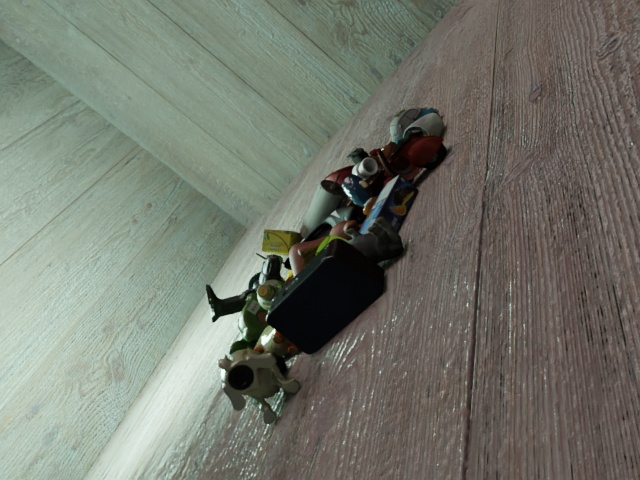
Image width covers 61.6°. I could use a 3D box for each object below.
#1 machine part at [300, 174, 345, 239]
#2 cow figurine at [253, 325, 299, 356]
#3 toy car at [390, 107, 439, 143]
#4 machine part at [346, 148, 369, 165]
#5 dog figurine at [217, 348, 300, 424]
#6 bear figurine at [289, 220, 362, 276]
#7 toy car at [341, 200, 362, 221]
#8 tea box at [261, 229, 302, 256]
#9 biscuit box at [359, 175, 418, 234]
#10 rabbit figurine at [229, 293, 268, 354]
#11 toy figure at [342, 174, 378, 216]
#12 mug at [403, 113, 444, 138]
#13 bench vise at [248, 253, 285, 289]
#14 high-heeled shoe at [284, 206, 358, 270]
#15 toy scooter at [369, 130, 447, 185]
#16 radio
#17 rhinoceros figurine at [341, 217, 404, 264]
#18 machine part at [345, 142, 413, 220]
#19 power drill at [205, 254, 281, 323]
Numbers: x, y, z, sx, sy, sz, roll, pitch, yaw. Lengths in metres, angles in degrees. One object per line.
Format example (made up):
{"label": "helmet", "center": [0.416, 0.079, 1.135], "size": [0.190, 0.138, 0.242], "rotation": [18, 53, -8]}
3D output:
{"label": "machine part", "center": [0.006, -0.076, 1.470], "size": [0.079, 0.079, 0.243], "rotation": [-72, 5, -60]}
{"label": "cow figurine", "center": [-0.066, 0.195, 1.210], "size": [0.195, 0.085, 0.127], "rotation": [-45, 16, 40]}
{"label": "toy car", "center": [0.252, -0.314, 1.495], "size": [0.161, 0.103, 0.109], "rotation": [-54, 13, -2]}
{"label": "machine part", "center": [0.141, -0.212, 1.523], "size": [0.084, 0.138, 0.039], "rotation": [-46, 32, 19]}
{"label": "dog figurine", "center": [-0.141, 0.261, 1.092], "size": [0.121, 0.172, 0.191], "rotation": [-42, 18, -7]}
{"label": "bear figurine", "center": [0.028, 0.035, 1.320], "size": [0.196, 0.132, 0.120], "rotation": [-20, -11, 13]}
{"label": "toy car", "center": [0.079, -0.072, 1.533], "size": [0.073, 0.056, 0.202], "rotation": [-42, 15, 14]}
{"label": "tea box", "center": [-0.084, 0.013, 1.566], "size": [0.098, 0.169, 0.068], "rotation": [4, 85, 29]}
{"label": "biscuit box", "center": [0.147, -0.051, 1.188], "size": [0.059, 0.063, 0.203], "rotation": [-33, 22, 55]}
{"label": "rabbit figurine", "center": [-0.170, 0.253, 1.430], "size": [0.170, 0.121, 0.159], "rotation": [114, 177, -51]}
{"label": "toy figure", "center": [0.116, -0.094, 1.282], "size": [0.058, 0.154, 0.064], "rotation": [-38, -20, -11]}
{"label": "mug", "center": [0.269, -0.273, 1.386], "size": [0.107, 0.081, 0.109], "rotation": [-45, 0, -36]}
{"label": "bench vise", "center": [-0.146, 0.112, 1.616], "size": [0.240, 0.129, 0.224], "rotation": [115, 176, -54]}
{"label": "high-heeled shoe", "center": [-0.003, -0.004, 1.393], "size": [0.145, 0.086, 0.248], "rotation": [-20, -23, -35]}
{"label": "toy scooter", "center": [0.195, -0.192, 1.256], "size": [0.184, 0.135, 0.075], "rotation": [-46, 11, 21]}
{"label": "radio", "center": [0.006, 0.112, 1.054], "size": [0.229, 0.131, 0.073], "rotation": [-46, 15, 26]}
{"label": "rhinoceros figurine", "center": [0.081, 0.032, 1.090], "size": [0.190, 0.112, 0.073], "rotation": [-30, 10, 29]}
{"label": "machine part", "center": [0.157, -0.156, 1.413], "size": [0.201, 0.087, 0.201], "rotation": [-50, 12, 15]}
{"label": "power drill", "center": [-0.209, 0.145, 1.483], "size": [0.086, 0.207, 0.231], "rotation": [-125, 29, -52]}
